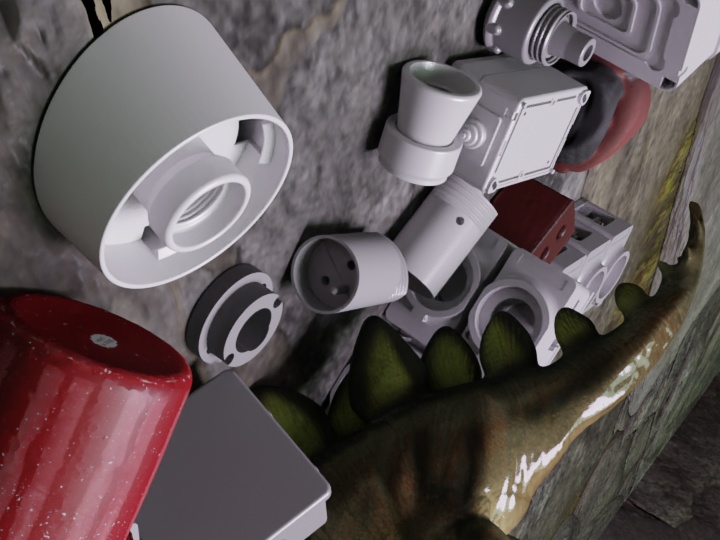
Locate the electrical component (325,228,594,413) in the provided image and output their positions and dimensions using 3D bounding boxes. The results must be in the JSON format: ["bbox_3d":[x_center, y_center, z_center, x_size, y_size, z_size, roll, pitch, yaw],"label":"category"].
[{"bbox_3d":[0.062,0.064,0.741,0.186,0.105,0.060,-59,156,5],"label":"electrical component"}]

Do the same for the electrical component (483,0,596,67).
[{"bbox_3d":[0.106,-0.138,0.623,0.048,0.062,0.048,-43,153,-28],"label":"electrical component"}]

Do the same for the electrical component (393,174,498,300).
[{"bbox_3d":[0.054,-0.026,0.689,0.081,0.043,0.043,-52,156,-11],"label":"electrical component"}]

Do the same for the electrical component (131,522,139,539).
[{"bbox_3d":[-0.140,0.141,0.509,0.050,0.056,0.089,-39,151,-35],"label":"electrical component"}]

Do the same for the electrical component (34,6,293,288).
[{"bbox_3d":[-0.076,-0.043,0.419,0.099,0.064,0.099,-37,159,-16],"label":"electrical component"}]

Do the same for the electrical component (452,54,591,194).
[{"bbox_3d":[0.081,-0.091,0.644,0.096,0.061,0.061,-19,138,-48],"label":"electrical component"}]

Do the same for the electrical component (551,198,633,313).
[{"bbox_3d":[0.175,0.005,0.940,0.150,0.062,0.089,-26,142,-50],"label":"electrical component"}]

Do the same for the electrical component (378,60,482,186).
[{"bbox_3d":[0.037,-0.080,0.586,0.045,0.045,0.055,-27,143,-49],"label":"electrical component"}]

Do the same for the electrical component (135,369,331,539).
[{"bbox_3d":[-0.074,0.115,0.549,0.100,0.099,0.048,-35,154,-19],"label":"electrical component"}]

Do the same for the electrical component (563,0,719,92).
[{"bbox_3d":[0.160,-0.168,0.628,0.057,0.113,0.078,-41,152,-25],"label":"electrical component"}]

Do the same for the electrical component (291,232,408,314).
[{"bbox_3d":[0.000,0.000,0.617,0.081,0.043,0.043,-8,127,-61],"label":"electrical component"}]
